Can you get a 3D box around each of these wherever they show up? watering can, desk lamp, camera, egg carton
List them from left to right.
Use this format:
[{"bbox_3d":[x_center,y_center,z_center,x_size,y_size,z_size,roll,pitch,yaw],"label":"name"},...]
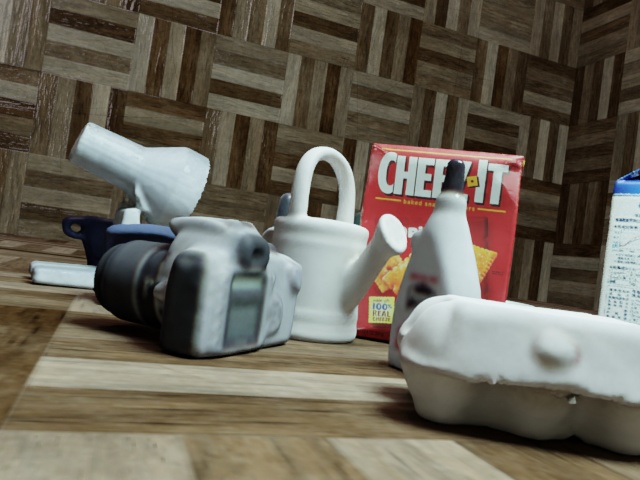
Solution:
[{"bbox_3d":[-0.265,-0.040,0.776,0.204,0.213,0.117,9,-2,-31],"label":"desk lamp"},{"bbox_3d":[-0.102,0.031,0.474,0.136,0.101,0.144,7,-2,25],"label":"camera"},{"bbox_3d":[0.007,0.002,0.587,0.172,0.194,0.101,7,-2,18],"label":"watering can"},{"bbox_3d":[0.121,0.074,0.339,0.150,0.069,0.107,8,-2,5],"label":"egg carton"}]

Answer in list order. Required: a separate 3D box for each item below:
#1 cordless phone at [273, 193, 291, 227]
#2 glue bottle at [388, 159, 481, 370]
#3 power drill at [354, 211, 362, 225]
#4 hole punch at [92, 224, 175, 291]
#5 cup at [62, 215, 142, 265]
[{"bbox_3d":[-0.091,0.005,0.986,0.148,0.185,0.093,9,-2,-44],"label":"cordless phone"},{"bbox_3d":[0.096,0.022,0.454,0.037,0.173,0.078,9,-2,-33],"label":"glue bottle"},{"bbox_3d":[0.140,0.027,1.072,0.075,0.208,0.230,7,-2,42],"label":"power drill"},{"bbox_3d":[-0.195,0.028,0.649,0.109,0.091,0.101,8,-2,-20],"label":"hole punch"},{"bbox_3d":[-0.323,0.014,0.846,0.118,0.095,0.091,9,-2,-41],"label":"cup"}]
